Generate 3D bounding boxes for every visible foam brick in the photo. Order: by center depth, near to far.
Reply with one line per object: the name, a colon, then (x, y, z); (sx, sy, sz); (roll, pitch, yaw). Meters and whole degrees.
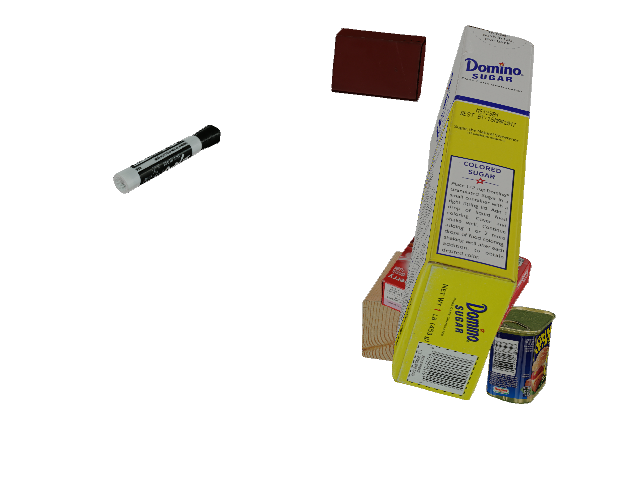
foam brick: (0.051, -0.155, 0.940); (0.078, 0.051, 0.053); (8, 19, 7)

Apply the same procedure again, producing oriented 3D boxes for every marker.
marker: (-0.134, -0.075, 0.953); (0.020, 0.020, 0.120); (0, 26, 44)

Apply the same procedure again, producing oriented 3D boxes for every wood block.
wood block: (0.129, 0.094, 1.557); (0.091, 0.090, 0.205); (6, 20, 15)

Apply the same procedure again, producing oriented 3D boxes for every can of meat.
can of meat: (0.222, 0.126, 1.187); (0.058, 0.084, 0.102); (9, 12, 24)

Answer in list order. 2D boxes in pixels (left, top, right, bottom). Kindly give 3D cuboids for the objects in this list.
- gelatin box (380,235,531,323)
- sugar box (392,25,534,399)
gelatin box: (0.100, 0.031, 0.785); (0.089, 0.030, 0.073); (21, 48, 21)
sugar box: (0.074, -0.019, 0.538); (0.048, 0.176, 0.093); (15, -42, 3)
